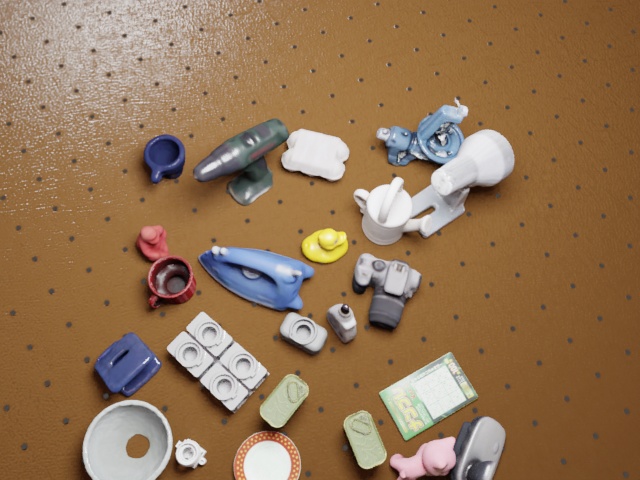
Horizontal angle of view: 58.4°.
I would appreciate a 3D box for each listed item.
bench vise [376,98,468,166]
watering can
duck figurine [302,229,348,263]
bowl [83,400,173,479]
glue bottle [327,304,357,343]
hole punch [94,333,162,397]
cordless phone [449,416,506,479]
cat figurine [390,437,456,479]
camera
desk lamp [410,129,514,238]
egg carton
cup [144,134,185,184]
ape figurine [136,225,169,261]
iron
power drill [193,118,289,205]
[{"bbox_3d":[0.239,-0.229,1.280,0.207,0.220,0.121,-10,70,-5],"label":"bench vise"},{"bbox_3d":[0.156,-0.067,1.231,0.173,0.194,0.101,7,70,1],"label":"watering can"},{"bbox_3d":[0.012,0.005,1.259,0.104,0.086,0.077,-8,70,-4],"label":"duck figurine"},{"bbox_3d":[-0.363,0.398,1.108,0.167,0.075,0.167,1,70,-1],"label":"bowl"},{"bbox_3d":[0.048,0.157,1.157,0.037,0.173,0.078,-30,73,-12],"label":"glue bottle"},{"bbox_3d":[-0.393,0.249,1.153,0.101,0.091,0.109,42,74,13],"label":"hole punch"},{"bbox_3d":[0.310,0.403,1.068,0.094,0.185,0.148,23,71,7],"label":"cordless phone"},{"bbox_3d":[0.204,0.425,1.092,0.128,0.118,0.067,-21,71,-9],"label":"cat figurine"},{"bbox_3d":[0.134,0.111,1.215,0.143,0.101,0.137,16,70,4],"label":"camera"},{"bbox_3d":[0.299,-0.123,1.246,0.203,0.213,0.118,-34,74,-13],"label":"desk lamp"},{"bbox_3d":[-0.010,-0.198,1.341,0.150,0.069,0.107,13,70,3],"label":"egg carton"},{"bbox_3d":[-0.350,-0.168,1.307,0.091,0.095,0.118,13,70,3],"label":"cup"},{"bbox_3d":[-0.366,-0.001,1.246,0.076,0.092,0.078,24,71,7],"label":"ape figurine"},{"bbox_3d":[-0.147,0.057,1.205,0.258,0.141,0.119,17,70,5],"label":"iron"},{"bbox_3d":[-0.165,-0.161,1.249,0.230,0.208,0.075,-40,75,-15],"label":"power drill"}]
